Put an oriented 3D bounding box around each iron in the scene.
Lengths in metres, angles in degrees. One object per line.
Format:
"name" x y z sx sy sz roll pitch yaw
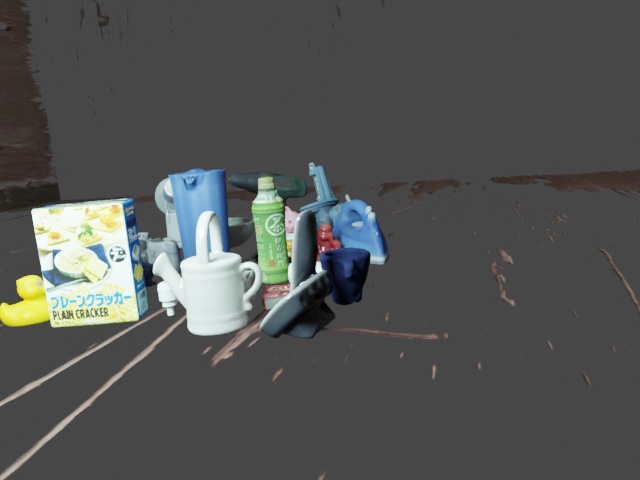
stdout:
"iron" 0.106 -0.033 1.408 0.119 0.141 0.257 -7 11 -15

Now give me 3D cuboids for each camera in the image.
"camera" -0.417 0.028 1.410 0.143 0.101 0.136 -6 11 -9

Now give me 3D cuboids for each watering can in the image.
"watering can" -0.184 0.050 0.938 0.173 0.194 0.100 -7 11 -13

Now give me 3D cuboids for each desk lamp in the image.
"desk lamp" -0.419 -0.080 1.681 0.118 0.213 0.203 -7 11 -14

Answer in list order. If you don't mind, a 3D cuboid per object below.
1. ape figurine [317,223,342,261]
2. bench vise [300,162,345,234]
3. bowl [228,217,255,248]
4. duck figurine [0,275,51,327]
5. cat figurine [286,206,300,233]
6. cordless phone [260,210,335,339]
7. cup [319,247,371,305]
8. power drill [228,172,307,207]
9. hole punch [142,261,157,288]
"ape figurine" 0.013 0.005 1.378 0.077 0.092 0.076 -3 11 10
"bench vise" 0.028 -0.120 1.690 0.206 0.220 0.122 3 13 34
"bowl" -0.267 -0.018 1.663 0.167 0.075 0.167 -4 11 1
"duck figurine" -0.540 0.110 1.064 0.105 0.086 0.077 -11 12 -31
"cat figurine" -0.099 -0.035 1.566 0.127 0.118 0.067 -4 11 3
"cordless phone" -0.038 0.051 0.898 0.094 0.185 0.148 -1 11 18
"cup" 0.048 0.069 1.011 0.091 0.095 0.117 -5 11 -4
"power drill" -0.148 -0.102 1.697 0.230 0.208 0.075 -8 11 -18
"hole punch" -0.422 0.065 1.241 0.108 0.091 0.101 1 12 26
